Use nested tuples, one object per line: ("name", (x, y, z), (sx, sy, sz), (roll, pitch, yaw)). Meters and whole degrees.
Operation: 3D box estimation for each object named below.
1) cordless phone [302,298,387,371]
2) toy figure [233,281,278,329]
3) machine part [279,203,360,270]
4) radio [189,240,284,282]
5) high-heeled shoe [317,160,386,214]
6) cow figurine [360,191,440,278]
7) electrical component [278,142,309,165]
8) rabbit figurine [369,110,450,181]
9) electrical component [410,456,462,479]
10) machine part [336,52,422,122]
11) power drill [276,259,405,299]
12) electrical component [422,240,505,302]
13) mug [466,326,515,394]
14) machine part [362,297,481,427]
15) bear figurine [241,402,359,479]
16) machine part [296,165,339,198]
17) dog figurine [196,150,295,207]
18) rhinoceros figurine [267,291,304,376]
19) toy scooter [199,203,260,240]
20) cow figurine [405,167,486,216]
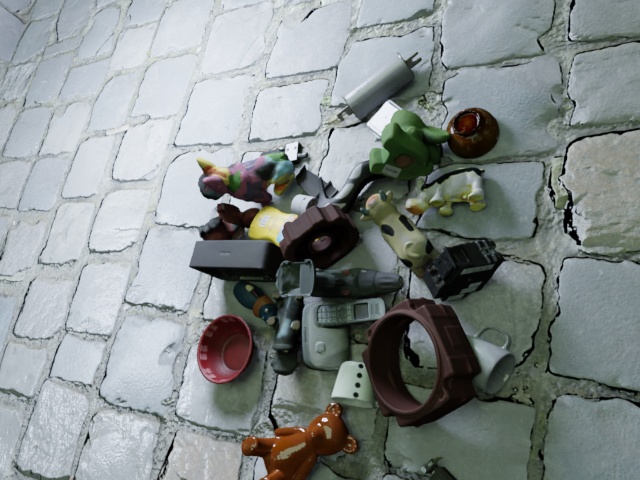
("cordless phone", (0.056, 0.195, 1.120), (0.184, 0.088, 0.146), (-12, 63, 22))
("toy figure", (-0.146, 0.148, 1.271), (0.155, 0.064, 0.058), (32, 74, 37))
("machine part", (-0.002, -0.004, 1.187), (0.179, 0.179, 0.056), (-37, 52, 13))
("radio", (-0.187, 0.053, 1.294), (0.230, 0.131, 0.073), (1, 71, 31))
("high-heeled shoe", (0.102, -0.103, 1.235), (0.249, 0.086, 0.145), (-15, 92, 10))
("cow figurine", (0.158, -0.022, 1.120), (0.085, 0.127, 0.195), (-40, 57, 8))
("electrical component", (-0.071, -0.228, 1.412), (0.094, 0.021, 0.063), (-7, 66, 29))
("rabbit figurine", (0.197, -0.221, 1.159), (0.159, 0.121, 0.170), (13, 50, -1))
("electrical component", (0.213, 0.431, 0.943), (0.078, 0.045, 0.102), (-46, 54, 5))
("machine part", (0.141, -0.373, 1.310), (0.243, 0.079, 0.079), (-34, 56, 14))
("power drill", (0.029, 0.082, 1.106), (0.232, 0.207, 0.086), (-5, 86, 41))
("electrical component", (0.264, 0.061, 1.016), (0.134, 0.115, 0.058), (113, 145, -49))
("mug", (0.289, 0.204, 0.973), (0.107, 0.080, 0.109), (28, 94, 44))
("machine part", (0.176, 0.222, 0.984), (0.201, 0.087, 0.201), (-48, 49, 39))
("bear figurine", (-0.035, 0.407, 1.057), (0.196, 0.132, 0.120), (-35, 61, 21))
("machine part", (-0.012, -0.126, 1.323), (0.084, 0.039, 0.139), (-49, 55, 11))
("dog figurine", (-0.194, -0.161, 1.326), (0.191, 0.219, 0.108), (-40, 58, 32))
("rhinoceros figurine", (-0.075, 0.200, 1.180), (0.073, 0.112, 0.190), (2, 54, 2))
("toy scooter", (-0.242, -0.040, 1.366), (0.184, 0.135, 0.075), (-30, 59, 19))
("cow figurine", (0.262, -0.105, 1.129), (0.167, 0.068, 0.098), (-7, 61, 25))
